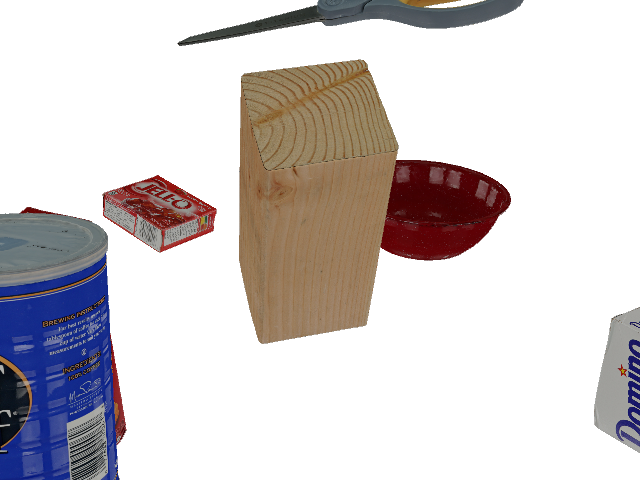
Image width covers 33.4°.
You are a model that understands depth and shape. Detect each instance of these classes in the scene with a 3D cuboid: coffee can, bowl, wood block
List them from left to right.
[{"bbox_3d":[-0.156,0.066,0.540,0.103,0.140,0.103,0,17,0],"label":"coffee can"},{"bbox_3d":[-0.009,-0.022,0.781,0.090,0.090,0.206,-9,-37,-11],"label":"wood block"},{"bbox_3d":[0.099,-0.025,1.022,0.162,0.055,0.162,2,24,-1],"label":"bowl"}]

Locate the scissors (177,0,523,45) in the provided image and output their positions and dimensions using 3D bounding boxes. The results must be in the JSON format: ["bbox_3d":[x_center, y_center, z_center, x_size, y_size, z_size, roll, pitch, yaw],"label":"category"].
[{"bbox_3d":[0.021,-0.149,0.634,0.202,0.016,0.096,0,44,19],"label":"scissors"}]

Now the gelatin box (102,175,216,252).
[{"bbox_3d":[-0.160,-0.029,1.054,0.089,0.030,0.073,30,35,31],"label":"gelatin box"}]

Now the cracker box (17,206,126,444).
[{"bbox_3d":[-0.227,0.108,0.816,0.072,0.214,0.164,10,32,21],"label":"cracker box"}]

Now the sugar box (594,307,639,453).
[{"bbox_3d":[0.269,0.122,0.718,0.048,0.093,0.176,-15,29,-38],"label":"sugar box"}]
